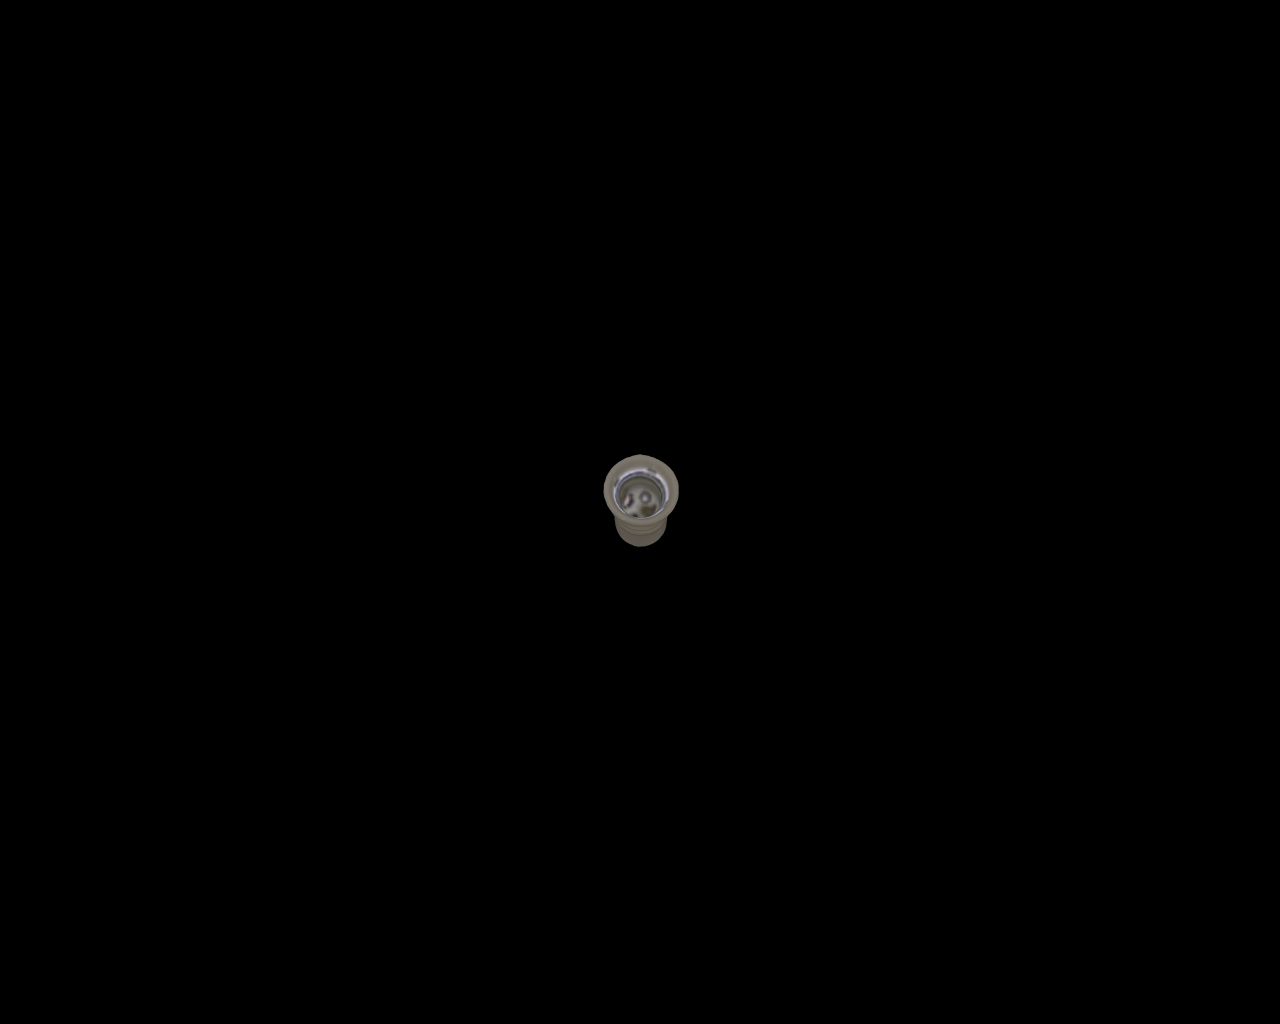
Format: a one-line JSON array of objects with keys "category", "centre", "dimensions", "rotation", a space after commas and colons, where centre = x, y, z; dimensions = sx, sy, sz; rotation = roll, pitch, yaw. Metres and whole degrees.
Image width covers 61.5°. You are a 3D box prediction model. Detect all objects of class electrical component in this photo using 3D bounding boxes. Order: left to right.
[{"category": "electrical component", "centre": [0.001, -0.003, 0.650], "dimensions": [0.044, 0.044, 0.065], "rotation": [0, -20, 0]}]
